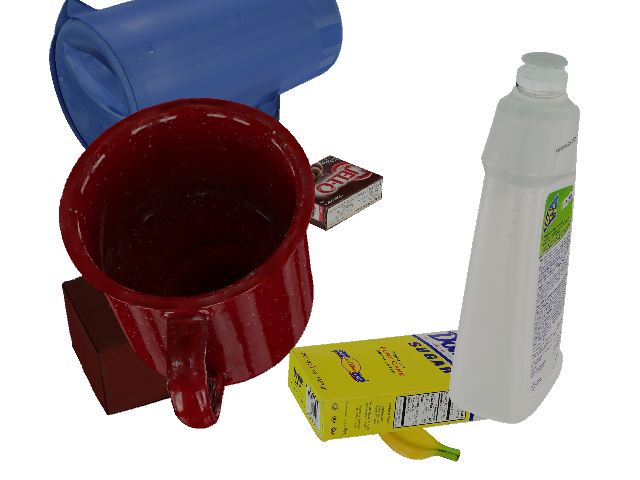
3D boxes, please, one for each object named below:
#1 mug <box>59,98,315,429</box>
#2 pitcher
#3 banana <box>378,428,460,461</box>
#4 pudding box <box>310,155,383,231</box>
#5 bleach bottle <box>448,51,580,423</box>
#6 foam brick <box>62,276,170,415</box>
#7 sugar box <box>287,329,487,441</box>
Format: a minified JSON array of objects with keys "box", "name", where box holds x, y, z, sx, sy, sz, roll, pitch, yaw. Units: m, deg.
[{"box":[-0.045,0.016,0.411,0.093,0.117,0.081,-5,-33,2],"name":"mug"},{"box":[-0.095,-0.151,0.924,0.242,0.149,0.145,-28,46,-33],"name":"pitcher"},{"box":[0.081,0.174,1.123,0.069,0.037,0.198,10,24,-19],"name":"banana"},{"box":[0.011,-0.062,1.351,0.090,0.039,0.113,24,41,35],"name":"pudding box"},{"box":[0.137,-0.004,0.716,0.068,0.251,0.102,16,32,24],"name":"bleach bottle"},{"box":[-0.121,0.059,0.655,0.052,0.051,0.078,-16,37,-23],"name":"foam brick"},{"box":[0.069,0.119,0.905,0.176,0.048,0.093,-7,26,-17],"name":"sugar box"}]
